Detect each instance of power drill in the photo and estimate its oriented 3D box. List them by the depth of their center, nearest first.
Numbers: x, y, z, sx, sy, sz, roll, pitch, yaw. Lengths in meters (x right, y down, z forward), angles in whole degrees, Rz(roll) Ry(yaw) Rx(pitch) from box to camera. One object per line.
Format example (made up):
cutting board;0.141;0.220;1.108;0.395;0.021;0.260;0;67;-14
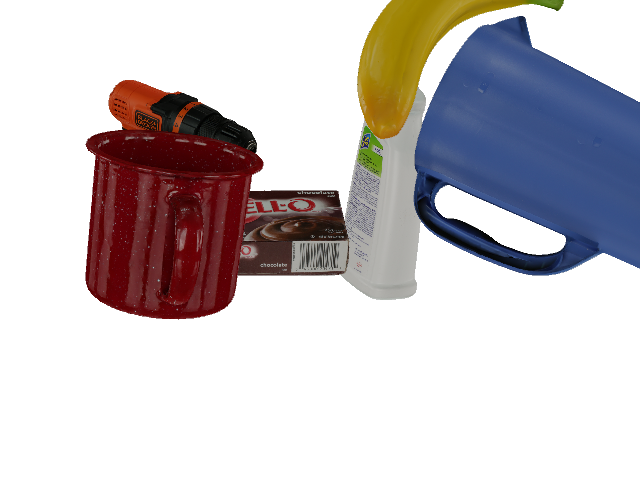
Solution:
power drill;-0.144;-0.061;1.113;0.185;0.188;0.057;26;35;30

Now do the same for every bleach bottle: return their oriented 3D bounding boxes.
bleach bottle;0.076;-0.069;1.158;0.068;0.251;0.103;-4;23;-29

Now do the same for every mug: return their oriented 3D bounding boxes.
mug;-0.078;-0.005;0.560;0.093;0.081;0.117;3;18;-20

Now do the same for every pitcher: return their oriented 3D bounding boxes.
pitcher;0.200;-0.053;0.837;0.243;0.149;0.144;29;45;17

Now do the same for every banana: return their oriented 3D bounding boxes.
banana;0.071;-0.127;0.630;0.070;0.037;0.197;33;52;23

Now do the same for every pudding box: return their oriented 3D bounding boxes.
pudding box;-0.036;-0.008;0.896;0.113;0.039;0.090;1;30;-6
